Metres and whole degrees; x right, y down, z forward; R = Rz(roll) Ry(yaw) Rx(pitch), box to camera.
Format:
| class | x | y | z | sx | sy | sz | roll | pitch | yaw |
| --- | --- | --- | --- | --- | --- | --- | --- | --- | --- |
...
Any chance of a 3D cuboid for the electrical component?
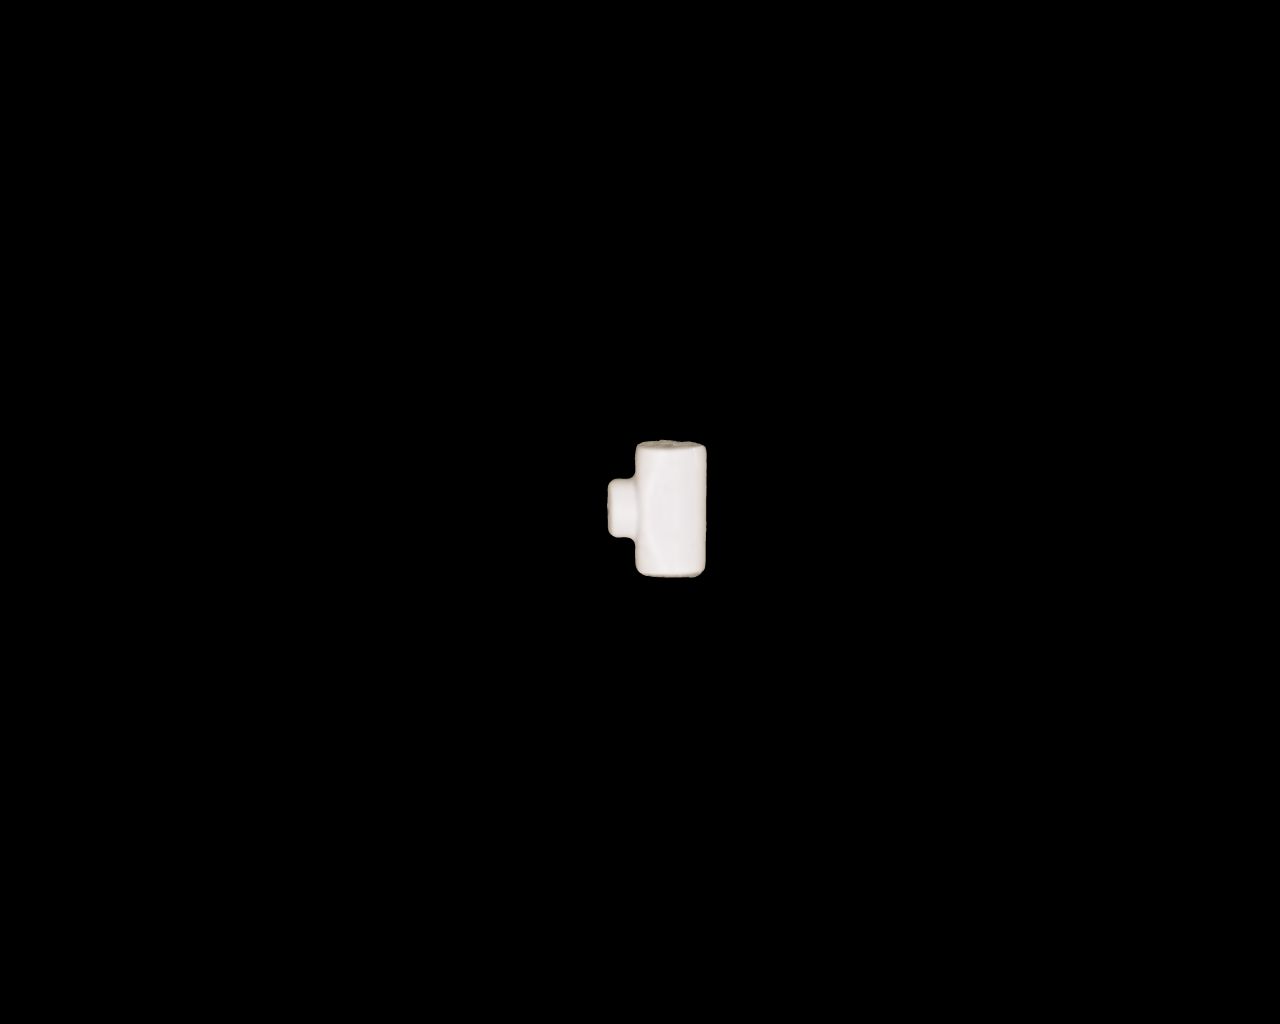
| class | x | y | z | sx | sy | sz | roll | pitch | yaw |
| --- | --- | --- | --- | --- | --- | --- | --- | --- | --- |
| electrical component | 0.001 | -0.003 | 0.650 | 0.079 | 0.077 | 0.044 | 0 | 8 | 0 |
